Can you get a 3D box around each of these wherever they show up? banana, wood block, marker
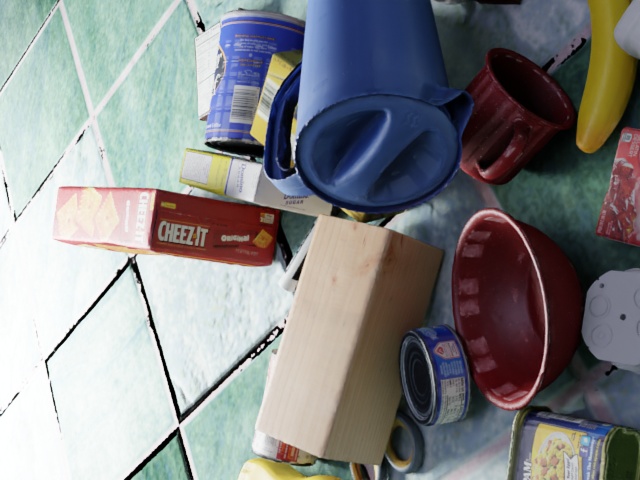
[{"bbox_3d":[0.228,-0.170,0.869,0.070,0.037,0.198,-24,64,44],"label":"banana"},{"bbox_3d":[0.027,0.091,0.973,0.090,0.090,0.206,14,86,42],"label":"wood block"},{"bbox_3d":[-0.007,0.001,1.108,0.121,0.020,0.020,-59,45,21],"label":"marker"}]

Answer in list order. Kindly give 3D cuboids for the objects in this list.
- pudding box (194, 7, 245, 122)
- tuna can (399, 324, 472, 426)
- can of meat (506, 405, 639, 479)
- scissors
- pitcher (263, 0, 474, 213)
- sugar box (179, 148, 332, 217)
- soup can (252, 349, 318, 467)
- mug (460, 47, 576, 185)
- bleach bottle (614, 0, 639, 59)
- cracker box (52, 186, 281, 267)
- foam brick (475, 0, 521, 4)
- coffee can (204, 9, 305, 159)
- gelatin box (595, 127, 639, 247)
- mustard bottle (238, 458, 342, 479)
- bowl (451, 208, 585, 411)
[{"bbox_3d":[-0.106,-0.202,1.251,0.090,0.039,0.113,-23,63,44],"label":"pudding box"},{"bbox_3d":[0.098,0.117,0.924,0.086,0.033,0.086,174,90,-74],"label":"tuna can"},{"bbox_3d":[0.193,0.183,0.814,0.084,0.057,0.102,4,85,47],"label":"can of meat"},{"bbox_3d":[0.055,0.140,1.009,0.096,0.016,0.202,-17,69,44],"label":"scissors"},{"bbox_3d":[0.035,-0.147,0.915,0.145,0.149,0.243,105,168,-47],"label":"pitcher"},{"bbox_3d":[-0.069,-0.060,1.118,0.176,0.093,0.048,21,99,57],"label":"sugar box"},{"bbox_3d":[-0.026,0.165,1.055,0.069,0.068,0.102,13,92,49],"label":"soup can"},{"bbox_3d":[0.152,-0.093,0.890,0.082,0.093,0.117,-50,20,35],"label":"mug"},{"bbox_3d":[0.320,-0.105,0.733,0.103,0.067,0.251,-56,48,26],"label":"bleach bottle"},{"bbox_3d":[-0.175,-0.016,1.191,0.214,0.163,0.072,6,88,49],"label":"cracker box"},{"bbox_3d":[0.155,-0.258,0.960,0.053,0.051,0.078,17,94,51],"label":"foam brick"},{"bbox_3d":[-0.065,-0.164,1.147,0.103,0.102,0.140,3,84,49],"label":"coffee can"},{"bbox_3d":[0.256,-0.037,0.811,0.073,0.030,0.089,18,96,49],"label":"gelatin box"},{"bbox_3d":[-0.005,0.270,1.015,0.192,0.058,0.096,2,87,49],"label":"mustard bottle"},{"bbox_3d":[0.163,0.052,0.851,0.162,0.055,0.162,175,90,-72],"label":"bowl"}]
